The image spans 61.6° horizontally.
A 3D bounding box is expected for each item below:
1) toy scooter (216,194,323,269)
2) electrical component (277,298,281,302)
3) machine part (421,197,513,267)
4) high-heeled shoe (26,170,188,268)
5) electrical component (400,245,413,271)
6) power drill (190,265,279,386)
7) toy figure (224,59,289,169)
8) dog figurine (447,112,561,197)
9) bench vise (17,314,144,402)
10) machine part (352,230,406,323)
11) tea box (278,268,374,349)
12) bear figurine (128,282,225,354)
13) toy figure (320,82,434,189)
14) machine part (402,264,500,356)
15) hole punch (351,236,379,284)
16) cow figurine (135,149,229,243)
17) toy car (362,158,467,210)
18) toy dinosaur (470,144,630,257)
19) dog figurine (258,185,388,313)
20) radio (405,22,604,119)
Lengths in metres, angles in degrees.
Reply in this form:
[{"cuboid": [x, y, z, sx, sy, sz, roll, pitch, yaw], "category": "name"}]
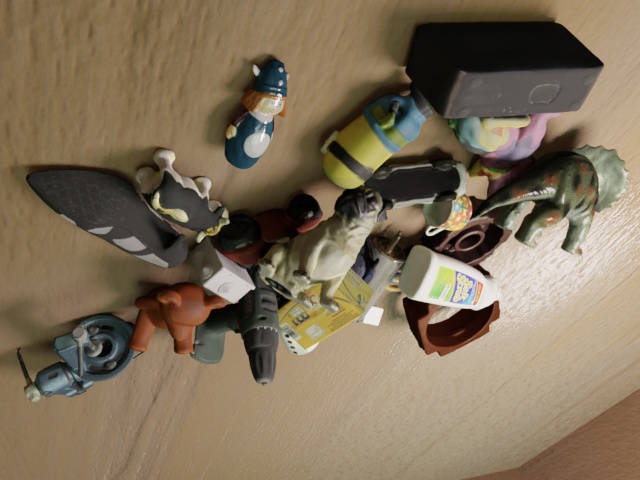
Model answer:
[{"cuboid": [-0.077, 0.002, 0.906, 0.184, 0.075, 0.135, -21, 143, -6], "category": "toy scooter"}, {"cuboid": [-0.065, 0.115, 1.078, 0.078, 0.045, 0.102, -20, 157, -51], "category": "electrical component"}, {"cuboid": [0.291, -0.009, 1.070, 0.179, 0.056, 0.179, -13, 143, -10], "category": "machine part"}, {"cuboid": [-0.307, -0.027, 0.797, 0.248, 0.086, 0.145, 28, 155, -23], "category": "high-heeled shoe"}, {"cuboid": [0.183, 0.037, 1.105, 0.063, 0.021, 0.094, -41, 137, 25], "category": "electrical component"}, {"cuboid": [-0.152, 0.163, 0.964, 0.086, 0.232, 0.207, 18, 146, -33], "category": "power drill"}, {"cuboid": [-0.080, -0.165, 0.716, 0.064, 0.058, 0.154, -37, 164, -52], "category": "toy figure"}, {"cuboid": [0.271, -0.145, 0.850, 0.191, 0.108, 0.219, -14, 145, -17], "category": "dog figurine"}, {"cuboid": [-0.423, 0.201, 0.943, 0.224, 0.129, 0.240, -15, 161, -18], "category": "bench vise"}, {"cuboid": [0.093, 0.078, 1.051, 0.079, 0.079, 0.243, 11, 123, -33], "category": "machine part"}, {"cuboid": [0.001, 0.112, 0.943, 0.098, 0.068, 0.169, 45, 130, -9], "category": "tea box"}, {"cuboid": [-0.240, 0.135, 0.901, 0.120, 0.132, 0.196, 10, 174, -30], "category": "bear figurine"}, {"cuboid": [0.080, -0.148, 0.777, 0.180, 0.089, 0.082, -32, 135, 20], "category": "toy figure"}, {"cuboid": [0.296, 0.153, 1.212, 0.201, 0.087, 0.200, -25, 130, -3], "category": "machine part"}, {"cuboid": [0.038, 0.046, 0.983, 0.092, 0.116, 0.142, 14, 131, -25], "category": "hole punch"}, {"cuboid": [-0.185, -0.047, 0.778, 0.068, 0.098, 0.167, -37, 140, 11], "category": "cow figurine"}, {"cuboid": [0.149, -0.091, 0.889, 0.202, 0.056, 0.073, -8, 97, -14], "category": "toy car"}, {"cuboid": [0.389, -0.083, 0.876, 0.404, 0.131, 0.192, 4, 112, -51], "category": "toy dinosaur"}, {"cuboid": [0.001, 0.000, 0.840, 0.190, 0.173, 0.121, -59, 138, -22], "category": "dog figurine"}, {"cuboid": [0.245, -0.228, 0.716, 0.230, 0.131, 0.073, -8, 139, -15], "category": "radio"}]
